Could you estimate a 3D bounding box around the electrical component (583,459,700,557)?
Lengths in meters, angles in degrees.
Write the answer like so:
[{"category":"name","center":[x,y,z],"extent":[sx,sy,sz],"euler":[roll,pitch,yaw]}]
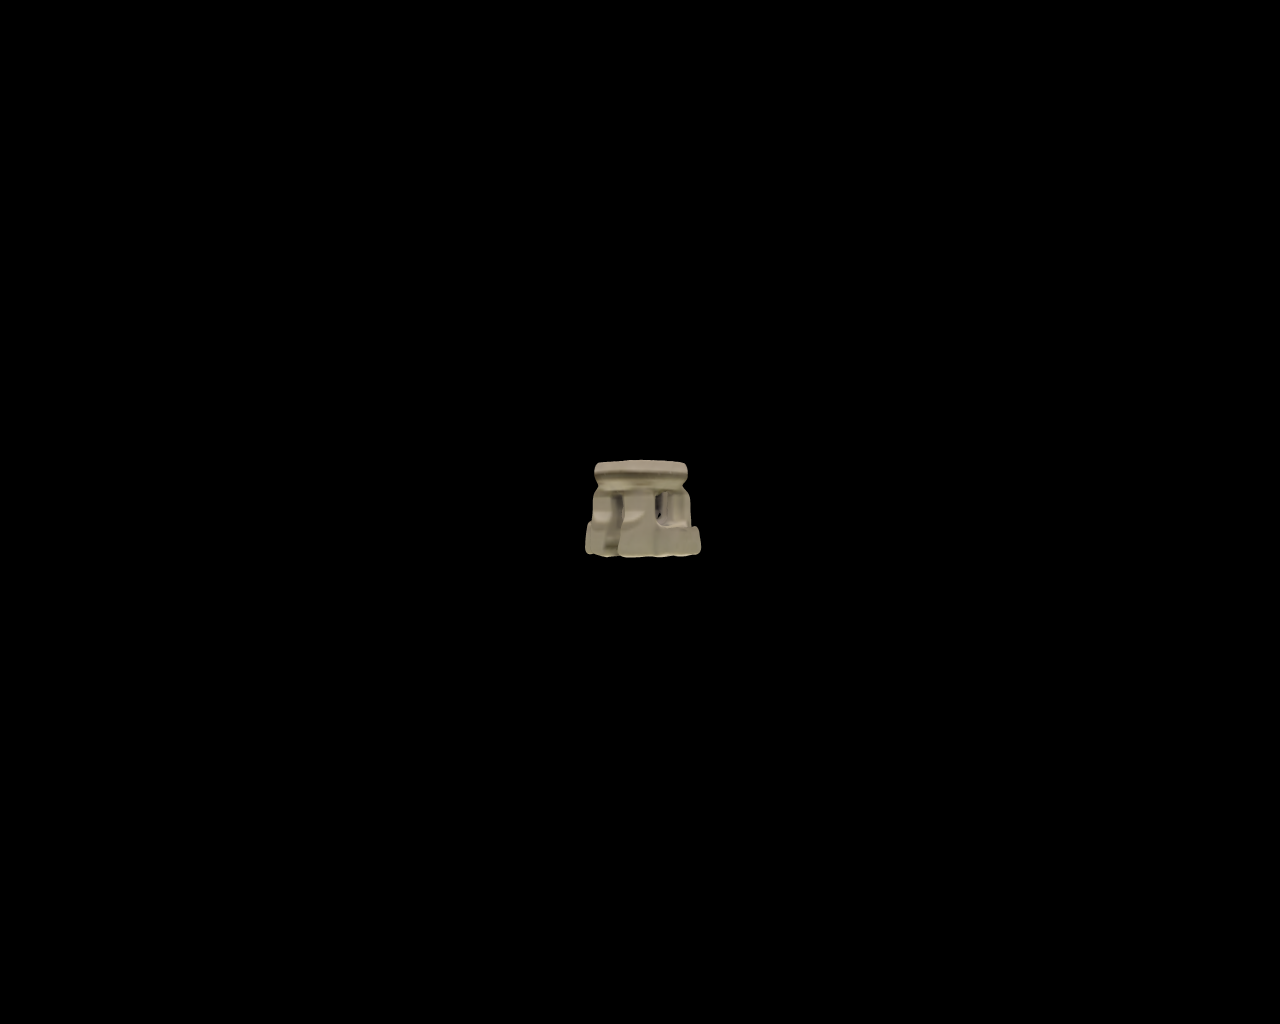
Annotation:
[{"category":"electrical component","center":[0.001,-0.003,0.650],"extent":[0.078,0.057,0.058],"euler":[0,0,44]}]
